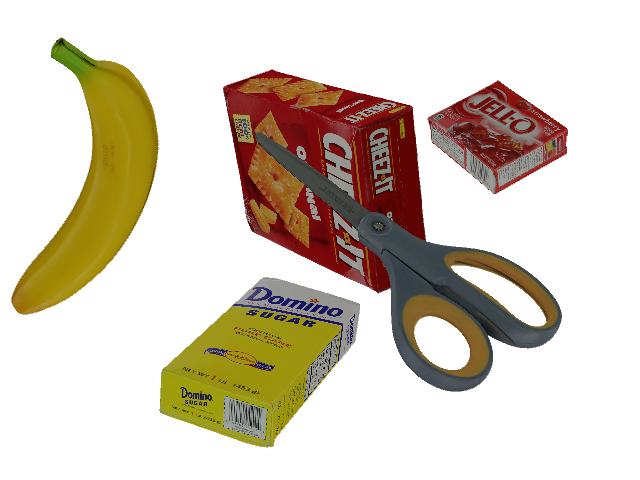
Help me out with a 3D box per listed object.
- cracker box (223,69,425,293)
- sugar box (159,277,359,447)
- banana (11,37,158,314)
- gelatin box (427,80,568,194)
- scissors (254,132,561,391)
[{"bbox_3d":[0.001,-0.061,1.015,0.072,0.164,0.214,-25,30,-29],"label":"cracker box"},{"bbox_3d":[-0.043,0.089,0.840,0.093,0.048,0.176,15,30,17],"label":"sugar box"},{"bbox_3d":[-0.136,-0.030,0.631,0.069,0.198,0.037,11,35,-13],"label":"banana"},{"bbox_3d":[0.141,-0.085,0.852,0.073,0.030,0.089,-28,46,-15],"label":"gelatin box"},{"bbox_3d":[0.027,0.011,0.564,0.202,0.096,0.016,27,-38,15],"label":"scissors"}]
